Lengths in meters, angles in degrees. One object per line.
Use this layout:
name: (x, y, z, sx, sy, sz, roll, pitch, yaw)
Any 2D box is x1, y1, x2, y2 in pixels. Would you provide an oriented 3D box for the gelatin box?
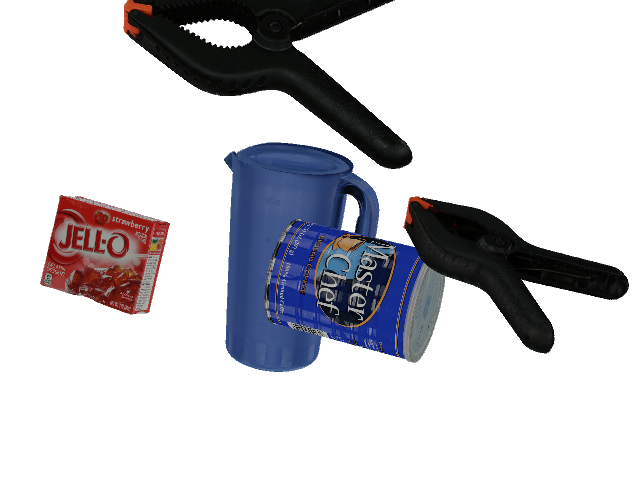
gelatin box: (-0.167, 0.010, 0.823, 0.089, 0.073, 0.030, 16, 5, 20)

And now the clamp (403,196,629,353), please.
clamp: (0.140, 0.014, 0.789, 0.120, 0.039, 0.172, -12, 41, -40)

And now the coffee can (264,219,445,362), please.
coffee can: (0.033, 0.045, 0.979, 0.140, 0.103, 0.102, 14, 4, 18)

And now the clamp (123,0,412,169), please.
clamp: (-0.028, -0.126, 0.723, 0.209, 0.164, 0.036, 2, -27, -10)

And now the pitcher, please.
pitcher: (-0.033, 0.020, 1.185, 0.144, 0.243, 0.149, 0, 19, -20)
